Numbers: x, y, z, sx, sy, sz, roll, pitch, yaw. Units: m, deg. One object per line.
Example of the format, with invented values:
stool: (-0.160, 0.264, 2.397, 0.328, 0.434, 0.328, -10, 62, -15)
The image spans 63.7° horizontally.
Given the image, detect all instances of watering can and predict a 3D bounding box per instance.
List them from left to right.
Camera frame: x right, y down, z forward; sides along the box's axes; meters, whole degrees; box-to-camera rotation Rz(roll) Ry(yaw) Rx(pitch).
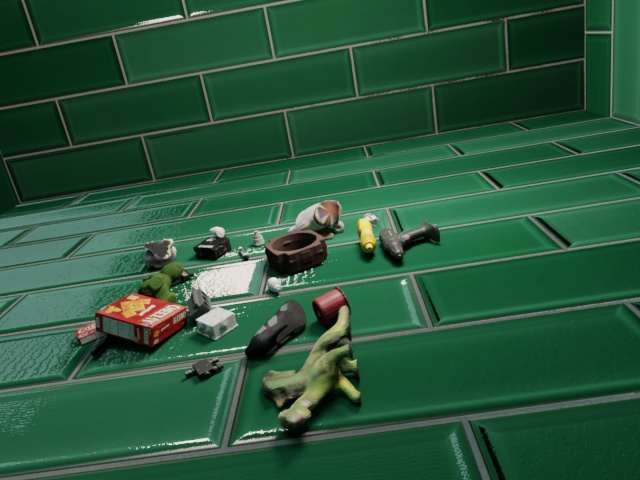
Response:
watering can: (0.007, -0.109, 2.169, 0.222, 0.103, 0.353, -21, 10, 48)

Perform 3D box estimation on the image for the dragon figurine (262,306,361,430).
dragon figurine: (-0.027, 0.298, 1.223, 0.242, 0.120, 0.417, -17, 20, 5)

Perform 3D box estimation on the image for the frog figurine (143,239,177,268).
frog figurine: (-0.661, 0.065, 2.119, 0.139, 0.123, 0.157, -34, -6, -31)
